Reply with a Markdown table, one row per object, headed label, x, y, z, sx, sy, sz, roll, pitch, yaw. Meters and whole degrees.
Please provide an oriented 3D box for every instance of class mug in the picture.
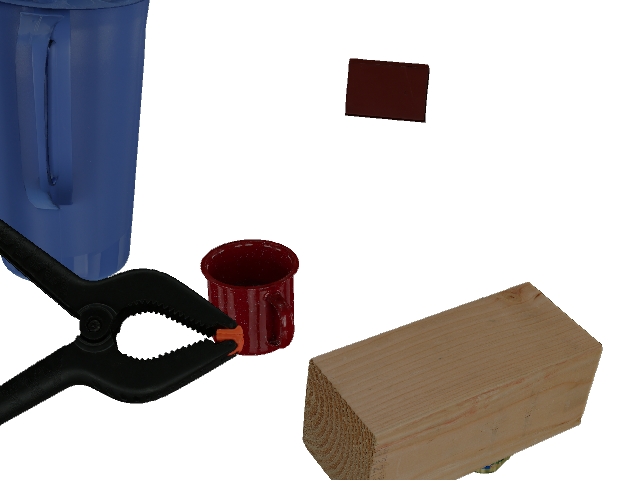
| label | x | y | z | sx | sy | sz | roll | pitch | yaw |
| --- | --- | --- | --- | --- | --- | --- | --- | --- | --- |
| mug | -0.059 | 0.061 | 1.014 | 0.093 | 0.081 | 0.117 | -19 | 34 | -30 |

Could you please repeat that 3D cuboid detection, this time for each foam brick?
| label | x | y | z | sx | sy | sz | roll | pitch | yaw |
| --- | --- | --- | --- | --- | --- | --- | --- | --- | --- |
| foam brick | 0.063 | -0.143 | 1.012 | 0.078 | 0.051 | 0.053 | 6 | 14 | 4 |

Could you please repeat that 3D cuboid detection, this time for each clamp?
| label | x | y | z | sx | sy | sz | roll | pitch | yaw |
| --- | --- | --- | --- | --- | --- | --- | --- | --- | --- |
| clamp | -0.159 | 0.054 | 0.741 | 0.210 | 0.164 | 0.036 | -4 | -19 | -4 |

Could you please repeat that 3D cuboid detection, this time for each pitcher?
| label | x | y | z | sx | sy | sz | roll | pitch | yaw |
| --- | --- | --- | --- | --- | --- | --- | --- | --- | --- |
| pitcher | -0.209 | -0.086 | 0.858 | 0.145 | 0.243 | 0.148 | 25 | 31 | 37 |

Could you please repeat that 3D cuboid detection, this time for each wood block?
| label | x | y | z | sx | sy | sz | roll | pitch | yaw |
| --- | --- | --- | --- | --- | --- | --- | --- | --- | --- |
| wood block | 0.098 | 0.117 | 0.809 | 0.205 | 0.090 | 0.091 | -17 | 41 | -27 |

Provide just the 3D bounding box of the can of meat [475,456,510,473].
| label | x | y | z | sx | sy | sz | roll | pitch | yaw |
| --- | --- | --- | --- | --- | --- | --- | --- | --- | --- |
| can of meat | 0.177 | 0.185 | 1.118 | 0.058 | 0.084 | 0.101 | 11 | 18 | 31 |
